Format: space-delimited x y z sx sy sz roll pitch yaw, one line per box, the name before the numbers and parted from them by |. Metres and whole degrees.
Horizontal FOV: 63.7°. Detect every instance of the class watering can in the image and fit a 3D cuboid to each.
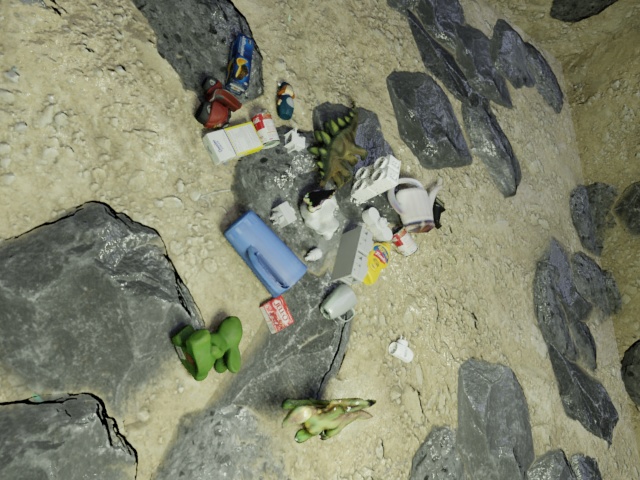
watering can | 0.396 -0.136 2.019 0.348 0.103 0.227 -2 74 -40

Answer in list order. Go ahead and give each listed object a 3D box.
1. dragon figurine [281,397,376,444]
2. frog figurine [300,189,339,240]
dragon figurine | 0.055 0.472 1.398 0.409 0.239 0.124 7 64 -36
frog figurine | 0.005 -0.085 1.694 0.140 0.123 0.156 -58 148 -34
